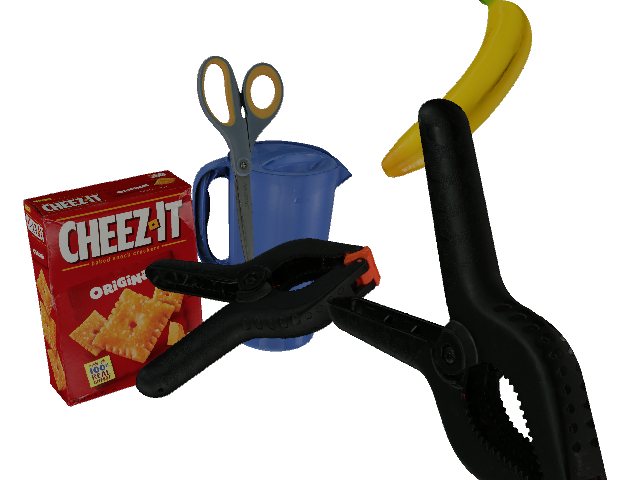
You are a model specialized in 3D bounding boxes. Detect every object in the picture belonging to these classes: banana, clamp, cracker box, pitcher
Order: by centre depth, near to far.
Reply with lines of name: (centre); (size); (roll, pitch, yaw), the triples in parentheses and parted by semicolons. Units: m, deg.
clamp: (0.077, 0.043, 0.527); (0.036, 0.165, 0.210); (-8, 44, -30)
clamp: (-0.047, 0.046, 0.704); (0.172, 0.120, 0.039); (-12, -43, 17)
banana: (0.119, -0.124, 0.843); (0.070, 0.197, 0.037); (1, -38, 50)
cracker box: (-0.212, 0.049, 1.128); (0.163, 0.214, 0.072); (-15, 25, -29)
pitcher: (-0.063, 0.007, 1.295); (0.149, 0.243, 0.144); (17, 25, 28)

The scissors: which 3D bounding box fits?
scissors: (-0.062, -0.086, 1.043); (0.096, 0.202, 0.016); (-22, 9, -23)
